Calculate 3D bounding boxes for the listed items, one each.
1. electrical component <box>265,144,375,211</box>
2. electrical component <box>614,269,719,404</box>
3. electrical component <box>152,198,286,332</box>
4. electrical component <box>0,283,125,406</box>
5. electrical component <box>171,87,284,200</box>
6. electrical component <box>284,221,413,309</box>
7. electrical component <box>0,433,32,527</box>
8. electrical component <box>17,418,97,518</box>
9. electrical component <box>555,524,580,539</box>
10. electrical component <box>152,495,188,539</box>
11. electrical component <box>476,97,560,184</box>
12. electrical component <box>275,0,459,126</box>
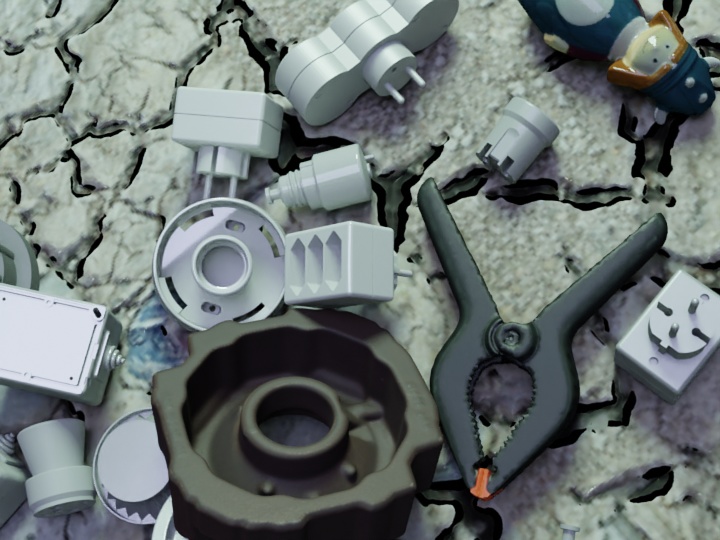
[{"bbox_3d":[-0.027,-0.060,0.745,0.078,0.040,0.040,-14,70,7],"label":"electrical component"},{"bbox_3d":[0.194,0.036,0.652,0.047,0.076,0.065,38,83,19],"label":"electrical component"},{"bbox_3d":[-0.094,-0.002,0.730,0.099,0.064,0.099,0,88,-6],"label":"electrical component"},{"bbox_3d":[-0.204,0.053,0.727,0.096,0.061,0.061,12,75,3],"label":"electrical component"},{"bbox_3d":[-0.096,-0.086,0.763,0.066,0.047,0.076,6,88,13],"label":"electrical component"},{"bbox_3d":[0.000,0.000,0.703,0.066,0.077,0.047,-9,77,47],"label":"electrical component"},{"bbox_3d":[-0.268,0.144,0.714,0.062,0.061,0.096,38,83,19],"label":"electrical component"},{"bbox_3d":[-0.201,0.132,0.714,0.045,0.045,0.055,-18,70,5],"label":"electrical component"},{"bbox_3d":[0.119,0.191,0.636,0.040,0.040,0.078,8,75,13],"label":"electrical component"},{"bbox_3d":[-0.069,0.177,0.661,0.108,0.060,0.108,-1,51,1],"label":"electrical component"},{"bbox_3d":[0.106,-0.087,0.729,0.040,0.040,0.046,38,89,19],"label":"electrical component"},{"bbox_3d":[0.015,-0.148,0.758,0.138,0.052,0.073,-38,70,-3],"label":"electrical component"}]
